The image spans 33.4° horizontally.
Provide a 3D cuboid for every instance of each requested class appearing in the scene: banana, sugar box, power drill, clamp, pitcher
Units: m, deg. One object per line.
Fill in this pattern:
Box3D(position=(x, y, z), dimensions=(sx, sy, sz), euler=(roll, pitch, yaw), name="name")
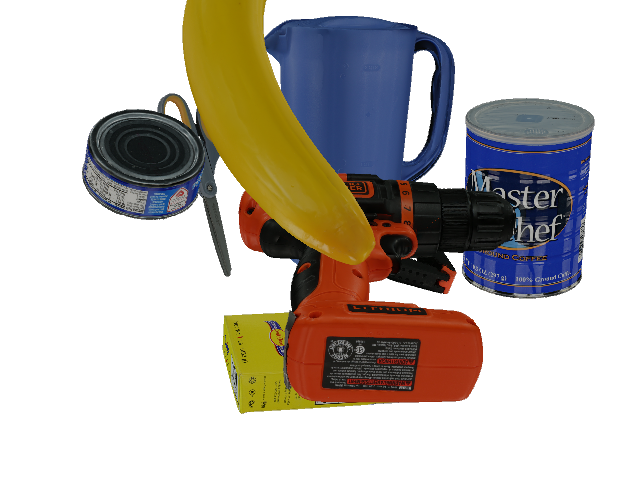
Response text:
Box3D(position=(-0.026, -0.074, 0.483), dimensions=(0.069, 0.198, 0.037), euler=(-7, -30, -5), name="banana")
Box3D(position=(0.011, 0.097, 0.891), dimensions=(0.176, 0.048, 0.093), euler=(-5, 29, -12), name="sugar box")
Box3D(position=(0.043, 0.021, 0.645), dimensions=(0.184, 0.057, 0.187), euler=(-1, 29, -4), name="power drill")
Box3D(position=(0.061, -0.001, 1.247), dimensions=(0.210, 0.036, 0.164), euler=(39, 43, 26), name="clamp")
Box3D(position=(0.034, -0.096, 1.044), dimensions=(0.149, 0.243, 0.144), euler=(12, 19, 34), name="pitcher")

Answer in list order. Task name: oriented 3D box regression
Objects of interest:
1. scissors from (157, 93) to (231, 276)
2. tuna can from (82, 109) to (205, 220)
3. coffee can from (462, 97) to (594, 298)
Box3D(position=(-0.112, -0.071, 1.156), dimensions=(0.096, 0.202, 0.016), euler=(-33, 13, -36), name="scissors")
Box3D(position=(-0.127, -0.056, 0.769), dimensions=(0.086, 0.086, 0.034), euler=(0, -44, -21), name="tuna can")
Box3D(position=(0.171, -0.037, 0.890), dimensions=(0.103, 0.140, 0.103), euler=(-2, 24, 1), name="coffee can")
